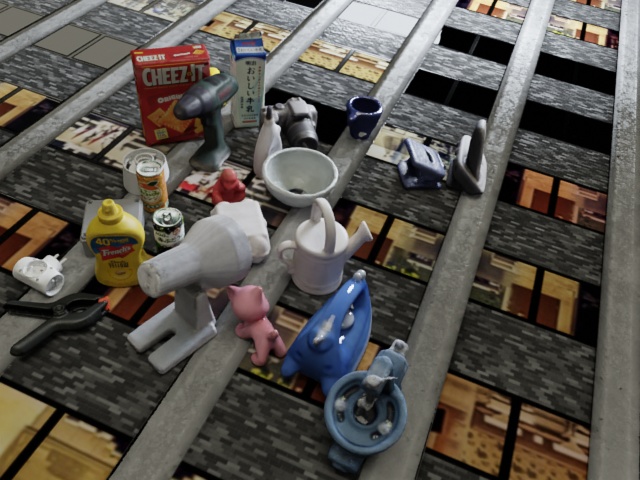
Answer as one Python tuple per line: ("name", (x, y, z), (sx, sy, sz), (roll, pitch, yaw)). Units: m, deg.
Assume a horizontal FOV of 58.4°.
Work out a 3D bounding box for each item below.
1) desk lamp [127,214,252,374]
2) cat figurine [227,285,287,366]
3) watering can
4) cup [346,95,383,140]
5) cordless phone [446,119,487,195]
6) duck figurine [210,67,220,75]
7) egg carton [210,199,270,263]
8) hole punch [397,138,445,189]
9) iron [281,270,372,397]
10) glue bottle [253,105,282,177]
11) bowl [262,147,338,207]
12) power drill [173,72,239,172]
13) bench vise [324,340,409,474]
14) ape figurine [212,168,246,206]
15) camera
("desk lamp", (-0.215, 0.081, 0.941), (0.117, 0.213, 0.204), (34, 51, 23))
("cat figurine", (-0.107, 0.132, 0.974), (0.067, 0.118, 0.127), (-23, 54, -27))
("watering can", (0.009, 0.002, 1.062), (0.173, 0.194, 0.100), (-26, 55, -29))
("cup", (0.099, -0.292, 1.424), (0.091, 0.095, 0.118), (29, 49, 19))
("cordless phone", (0.361, -0.211, 1.323), (0.094, 0.185, 0.147), (13, 46, 4))
("duck figurine", (-0.277, -0.400, 1.480), (0.077, 0.086, 0.104), (-3, 47, -11))
("egg carton", (-0.158, -0.017, 1.143), (0.107, 0.069, 0.150), (-8, 48, -15))
("hole punch", (0.242, -0.182, 1.343), (0.101, 0.091, 0.108), (-2, 47, -10))
("iron", (0.035, 0.130, 0.980), (0.118, 0.141, 0.259), (22, 48, 13))
("glue bottle", (-0.114, -0.225, 1.275), (0.037, 0.173, 0.078), (27, 49, 18))
("bowl", (-0.046, -0.126, 1.259), (0.167, 0.075, 0.167), (4, 46, -4))
("power drill", (-0.248, -0.260, 1.265), (0.075, 0.208, 0.230), (17, 47, 9))
("bench vise", (0.075, 0.214, 0.851), (0.121, 0.220, 0.207), (11, 46, 3))
("ape figurine", (-0.194, -0.111, 1.211), (0.078, 0.092, 0.076), (-12, 49, -19))
("camera", (-0.066, -0.271, 1.377), (0.143, 0.101, 0.136), (-8, 48, -15))
